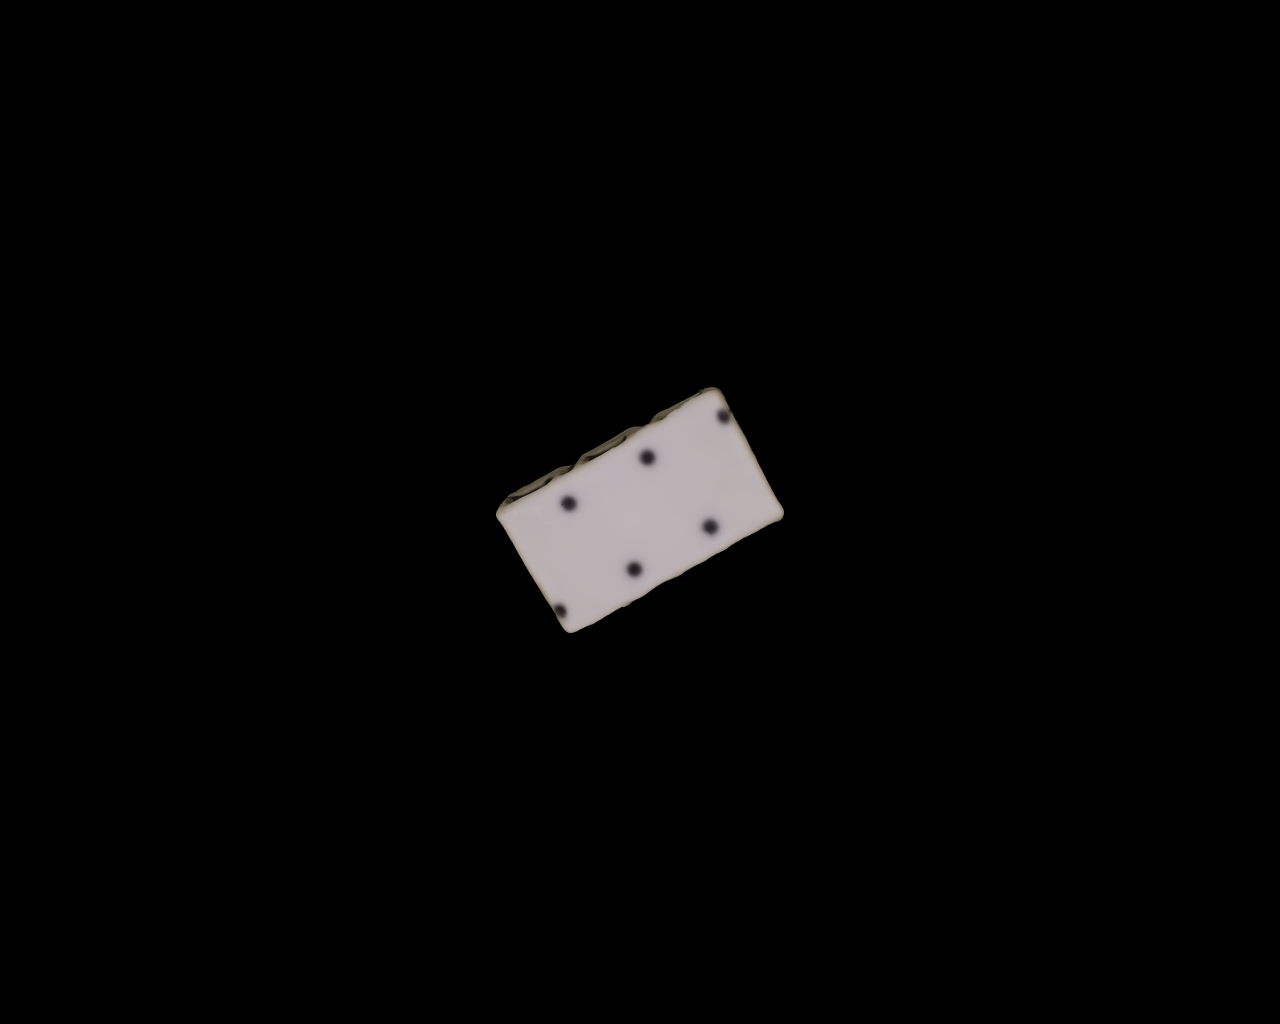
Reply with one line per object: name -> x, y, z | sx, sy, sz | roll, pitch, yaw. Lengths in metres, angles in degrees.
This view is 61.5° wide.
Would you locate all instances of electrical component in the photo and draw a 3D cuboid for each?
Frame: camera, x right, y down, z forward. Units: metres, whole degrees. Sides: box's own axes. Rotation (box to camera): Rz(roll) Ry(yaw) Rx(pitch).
electrical component -> 0.001, -0.003, 0.650 | 0.150, 0.089, 0.062 | -28, 7, 4
